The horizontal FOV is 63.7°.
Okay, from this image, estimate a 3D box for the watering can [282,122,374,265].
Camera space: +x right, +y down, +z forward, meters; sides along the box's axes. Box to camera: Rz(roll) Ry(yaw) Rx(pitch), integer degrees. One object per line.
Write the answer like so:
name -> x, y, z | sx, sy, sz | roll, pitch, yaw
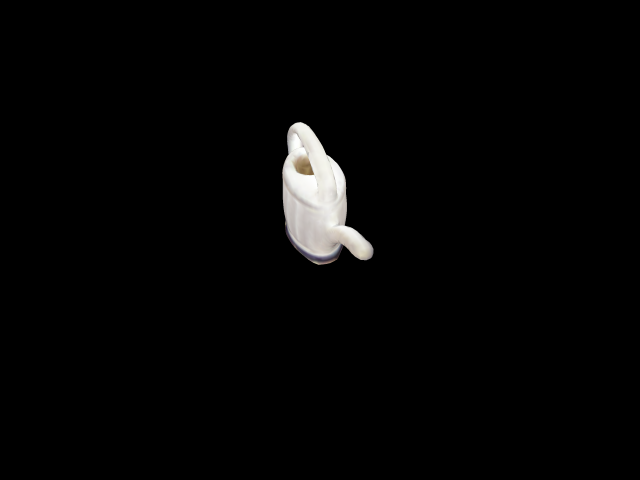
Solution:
watering can -> 0.003, -0.043, 0.850 | 0.104, 0.355, 0.219 | -13, -42, -12
